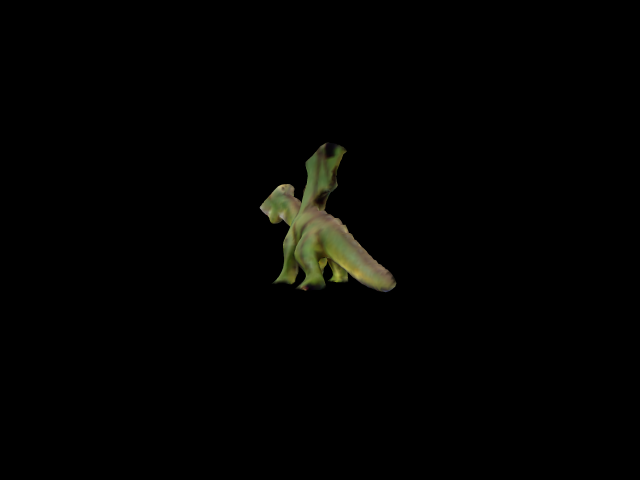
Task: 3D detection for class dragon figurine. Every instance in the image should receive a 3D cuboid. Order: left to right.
[{"bbox_3d":[0.003,-0.043,0.850,0.122,0.243,0.409,3,-3,-32],"label":"dragon figurine"}]
